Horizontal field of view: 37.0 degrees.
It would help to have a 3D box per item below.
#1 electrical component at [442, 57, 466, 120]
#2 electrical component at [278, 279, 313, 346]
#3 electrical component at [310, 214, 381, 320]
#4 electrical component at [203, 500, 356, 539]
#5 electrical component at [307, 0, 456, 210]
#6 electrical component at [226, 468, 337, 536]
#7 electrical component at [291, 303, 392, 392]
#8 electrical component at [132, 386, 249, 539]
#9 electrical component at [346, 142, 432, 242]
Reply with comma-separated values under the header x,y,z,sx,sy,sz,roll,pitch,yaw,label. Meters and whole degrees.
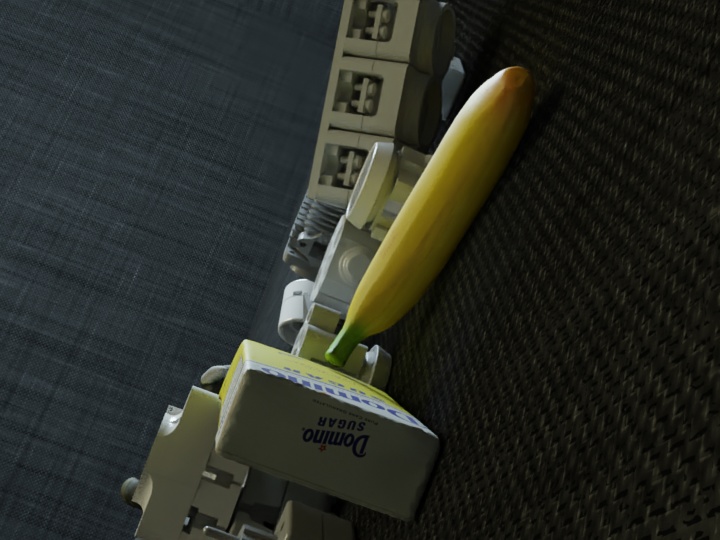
x,y,z,sx,sy,sz,roll,pitch,yaw,label
0.045,-0.133,0.847,0.065,0.047,0.076,-86,18,-69,electrical component
-0.051,0.044,1.050,0.055,0.055,0.047,119,166,-51,electrical component
0.000,0.000,0.774,0.080,0.051,0.080,-159,90,-84,electrical component
-0.049,0.156,0.560,0.047,0.077,0.065,-107,39,-80,electrical component
0.020,-0.114,0.756,0.089,0.062,0.150,9,-87,-72,electrical component
-0.051,0.161,0.636,0.053,0.059,0.095,118,171,-45,electrical component
-0.016,0.067,0.664,0.058,0.057,0.078,147,144,-79,electrical component
-0.098,0.119,0.632,0.050,0.056,0.089,130,160,-71,electrical component
0.027,-0.046,0.675,0.078,0.057,0.058,-78,12,-55,electrical component
